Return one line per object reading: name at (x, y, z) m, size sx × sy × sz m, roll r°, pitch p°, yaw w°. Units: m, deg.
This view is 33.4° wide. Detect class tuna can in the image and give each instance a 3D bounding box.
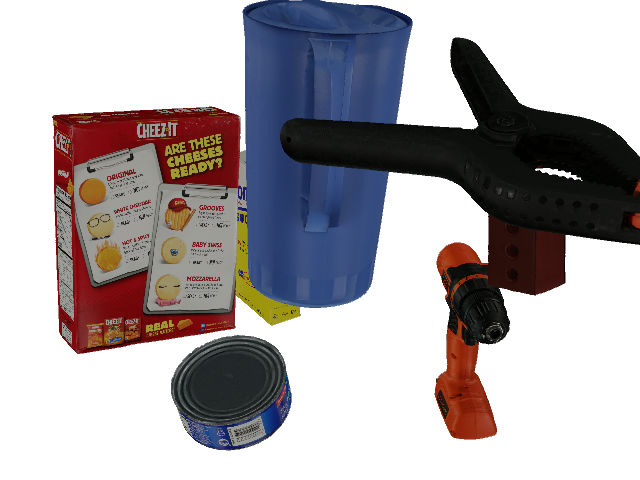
tuna can at (-0.065, 0.112, 0.787) m, size 0.086 × 0.034 × 0.086 m, roll -7°, pitch 40°, yaw 6°

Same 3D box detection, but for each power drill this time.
power drill at (0.162, 0.116, 1.144) m, size 0.057 × 0.188 × 0.184 m, roll -1°, pitch 24°, yaw -3°

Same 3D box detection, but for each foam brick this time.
foam brick at (0.185, 0.004, 0.958) m, size 0.053 × 0.078 × 0.051 m, roll 12°, pitch 22°, yaw 42°

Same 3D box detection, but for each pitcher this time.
pitcher at (-0.002, -0.068, 0.869) m, size 0.145 × 0.243 × 0.148 m, roll 22°, pitch 29°, yaw 37°

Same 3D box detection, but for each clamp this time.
clamp at (0.091, -0.049, 0.595) m, size 0.164 × 0.036 × 0.210 m, roll -26°, pitch 43°, yaw -28°

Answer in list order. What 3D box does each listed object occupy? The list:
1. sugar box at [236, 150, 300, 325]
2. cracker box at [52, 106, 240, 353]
sugar box at (-0.062, -0.005, 1.183) m, size 0.048 × 0.176 × 0.093 m, roll -17°, pitch 28°, yaw -27°
cracker box at (-0.163, -0.014, 1.004) m, size 0.163 × 0.214 × 0.072 m, roll -7°, pitch 18°, yaw -30°
